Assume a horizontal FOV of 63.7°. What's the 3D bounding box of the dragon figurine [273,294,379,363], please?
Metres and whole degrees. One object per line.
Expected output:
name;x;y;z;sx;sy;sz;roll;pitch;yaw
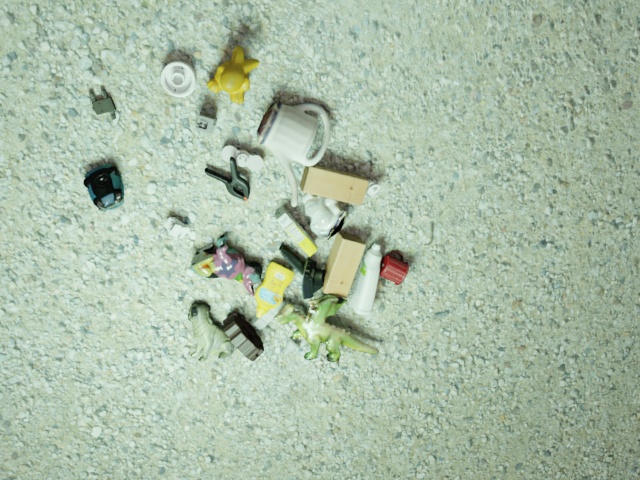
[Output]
dragon figurine;0.035;0.300;1.818;0.410;0.125;0.237;5;121;-12

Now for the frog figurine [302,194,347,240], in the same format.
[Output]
frog figurine;0.005;-0.088;1.754;0.161;0.123;0.135;36;110;17

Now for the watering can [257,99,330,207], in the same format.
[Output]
watering can;-0.096;-0.295;1.616;0.223;0.103;0.352;24;73;-11
